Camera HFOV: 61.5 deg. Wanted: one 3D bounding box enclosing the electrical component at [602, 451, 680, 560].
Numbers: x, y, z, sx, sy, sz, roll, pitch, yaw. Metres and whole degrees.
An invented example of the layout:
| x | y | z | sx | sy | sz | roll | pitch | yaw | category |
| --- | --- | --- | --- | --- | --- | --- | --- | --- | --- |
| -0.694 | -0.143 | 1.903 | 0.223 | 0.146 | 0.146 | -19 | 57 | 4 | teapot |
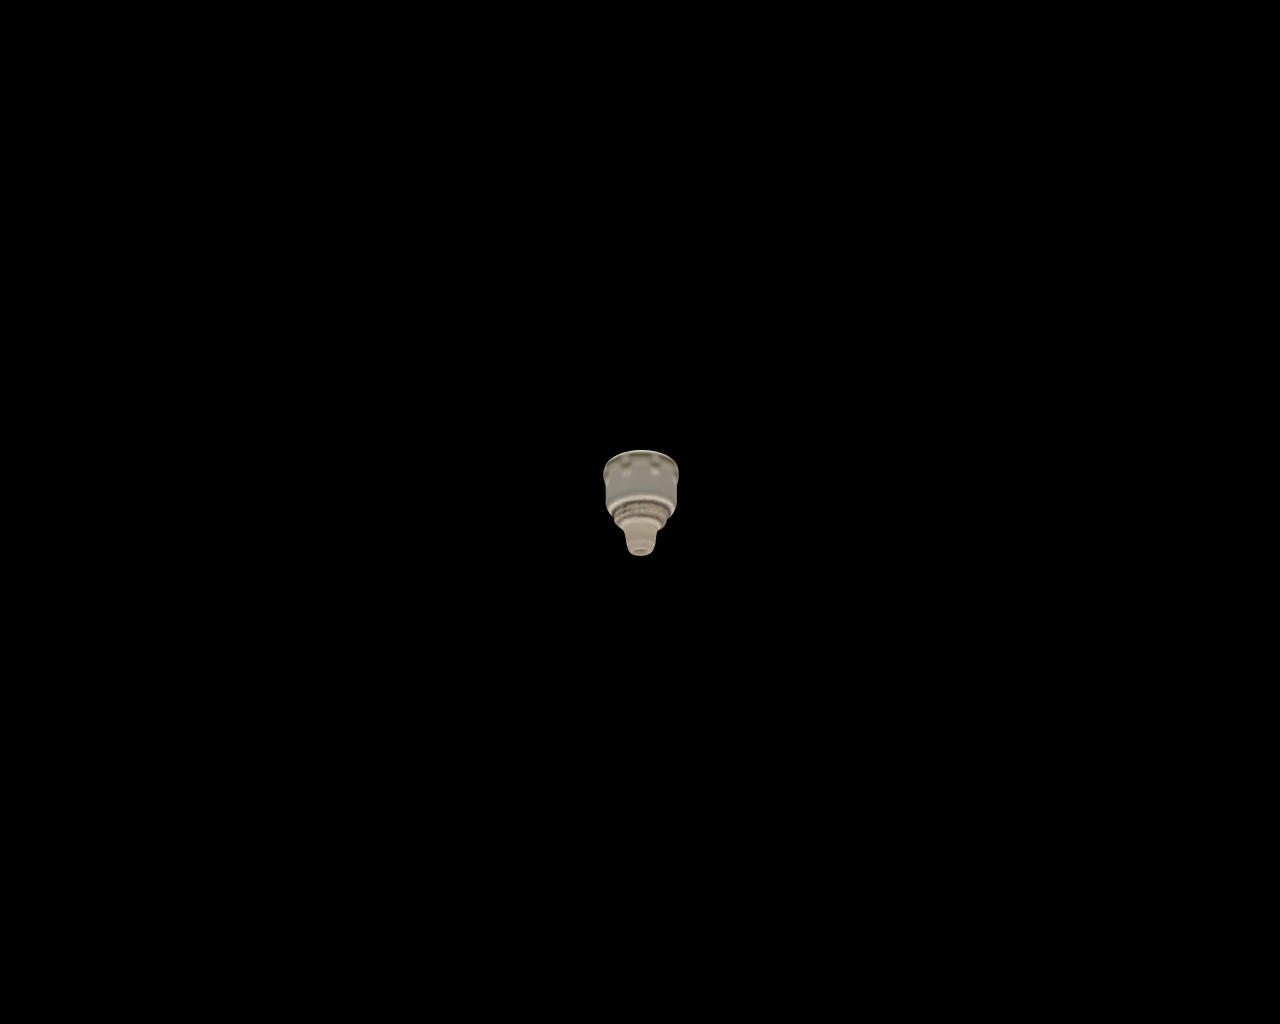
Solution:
| x | y | z | sx | sy | sz | roll | pitch | yaw | category |
| --- | --- | --- | --- | --- | --- | --- | --- | --- | --- |
| 0.001 | -0.003 | 0.650 | 0.048 | 0.062 | 0.048 | 0 | -27 | 0 | electrical component |
